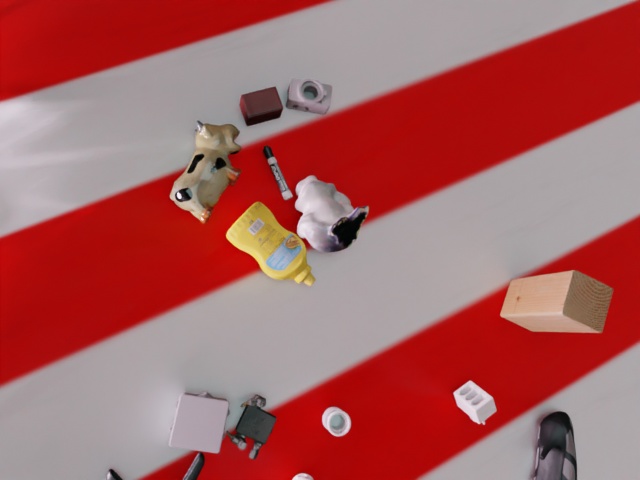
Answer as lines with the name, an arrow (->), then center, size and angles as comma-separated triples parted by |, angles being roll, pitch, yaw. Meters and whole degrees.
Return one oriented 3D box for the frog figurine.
frog figurine -> 0.003, -0.052, 1.037 | 0.161, 0.120, 0.139 | 32, 59, 31
